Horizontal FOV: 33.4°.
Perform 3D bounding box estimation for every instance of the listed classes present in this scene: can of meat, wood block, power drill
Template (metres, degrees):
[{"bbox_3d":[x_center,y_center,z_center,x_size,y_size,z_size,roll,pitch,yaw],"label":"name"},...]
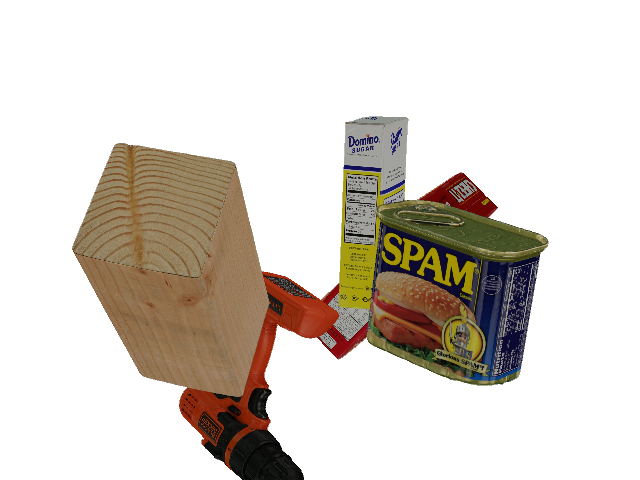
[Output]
[{"bbox_3d":[0.076,0.030,0.629,0.102,0.084,0.057,21,23,41],"label":"can of meat"},{"bbox_3d":[-0.101,0.029,0.784,0.090,0.090,0.206,11,-28,11],"label":"wood block"},{"bbox_3d":[-0.053,0.137,1.034,0.057,0.188,0.185,14,14,-46],"label":"power drill"}]

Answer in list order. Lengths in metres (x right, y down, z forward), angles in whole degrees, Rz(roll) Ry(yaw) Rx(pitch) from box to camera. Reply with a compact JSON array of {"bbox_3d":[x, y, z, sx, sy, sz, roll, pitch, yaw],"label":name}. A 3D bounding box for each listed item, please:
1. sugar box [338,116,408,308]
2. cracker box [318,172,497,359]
[{"bbox_3d":[0.051,-0.029,1.023,0.048,0.176,0.093,3,10,18],"label":"sugar box"},{"bbox_3d":[0.094,0.028,1.269,0.214,0.072,0.164,-49,-9,33],"label":"cracker box"}]
